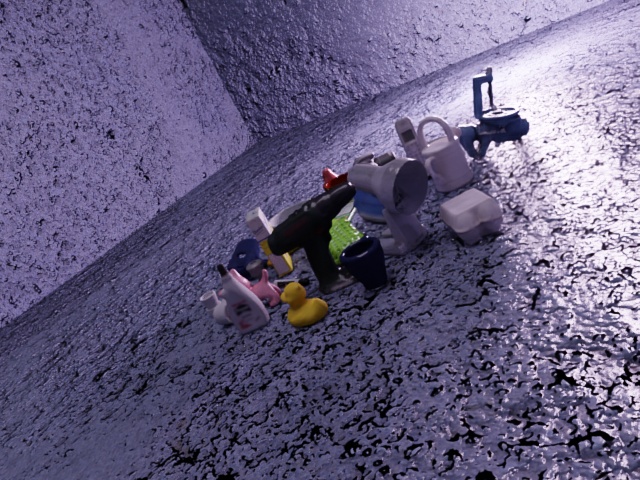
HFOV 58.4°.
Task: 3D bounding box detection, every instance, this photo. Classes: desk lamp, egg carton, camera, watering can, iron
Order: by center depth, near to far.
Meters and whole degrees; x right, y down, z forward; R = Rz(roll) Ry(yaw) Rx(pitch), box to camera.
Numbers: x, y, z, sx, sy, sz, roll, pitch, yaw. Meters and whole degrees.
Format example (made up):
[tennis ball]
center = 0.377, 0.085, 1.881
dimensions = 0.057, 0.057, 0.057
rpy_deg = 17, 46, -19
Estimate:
[egg carton]
center = 0.315, -0.052, 1.200
dimensions = 0.107, 0.069, 0.150
rpy_deg = -28, 18, 1
[desk lamp]
center = 0.155, -0.077, 1.265
dimensions = 0.118, 0.214, 0.202
rpy_deg = -39, 22, -30
[watering can]
center = 0.316, -0.234, 1.484
dimensions = 0.100, 0.194, 0.173
rpy_deg = -18, 21, 26
[iron]
center = 0.164, -0.131, 1.509
dimensions = 0.119, 0.142, 0.257
rpy_deg = -33, 19, -15
[camera]
center = 0.180, -0.231, 1.819
dimensions = 0.136, 0.101, 0.143
rpy_deg = -25, 19, 9

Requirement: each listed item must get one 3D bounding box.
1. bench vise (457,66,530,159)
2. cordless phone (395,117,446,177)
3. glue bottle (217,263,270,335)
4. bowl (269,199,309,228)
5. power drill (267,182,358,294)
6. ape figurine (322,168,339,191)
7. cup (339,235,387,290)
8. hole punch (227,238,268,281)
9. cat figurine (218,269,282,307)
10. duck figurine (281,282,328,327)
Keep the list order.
[bench vise]
center = 0.442, -0.343, 1.556
dimensions = 0.207, 0.220, 0.121
rpy_deg = -28, 19, 0
[cordless phone]
center = 0.302, -0.276, 1.633
dimensions = 0.147, 0.185, 0.094
rpy_deg = -24, 19, 12
[glue bottle]
center = -0.183, 0.125, 1.268
dimensions = 0.078, 0.173, 0.037
rpy_deg = -26, 19, 5
[bowl]
center = -0.072, -0.053, 1.743
dimensions = 0.167, 0.075, 0.167
rpy_deg = -25, 19, 9
[power drill]
center = 0.012, 0.005, 1.259
dimensions = 0.229, 0.209, 0.075
rpy_deg = -24, 19, 12
[ape figurine]
center = 0.039, -0.205, 1.964
dimensions = 0.078, 0.092, 0.076
rpy_deg = -30, 19, -6
[cup]
center = 0.101, 0.048, 1.196
dimensions = 0.091, 0.095, 0.118
rpy_deg = -20, 20, 22
[hole punch]
center = -0.208, 0.056, 1.620
dimensions = 0.108, 0.091, 0.101
rpy_deg = -9, 26, 44
[cat figurine]
center = -0.171, 0.117, 1.364
dimensions = 0.128, 0.118, 0.067
rpy_deg = -27, 19, 4
[duck figurine]
center = -0.039, 0.128, 1.197
dimensions = 0.104, 0.086, 0.078
rpy_deg = -9, 26, 44
